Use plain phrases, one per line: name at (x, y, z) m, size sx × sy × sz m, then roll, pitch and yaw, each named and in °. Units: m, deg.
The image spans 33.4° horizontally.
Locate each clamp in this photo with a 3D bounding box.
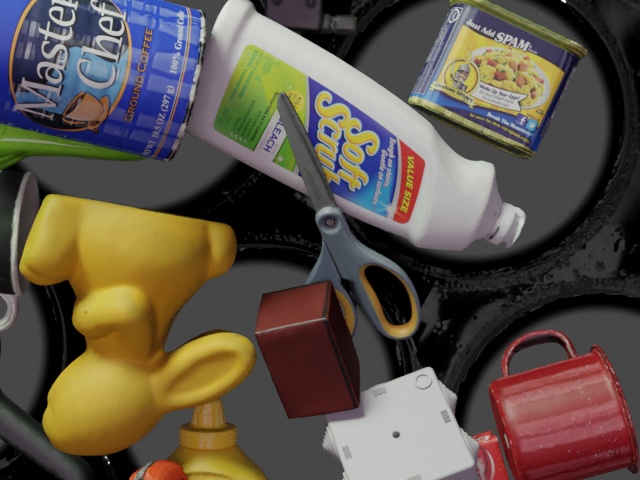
clamp at (-0.272, 0.114, 0.752) m, size 0.164 × 0.036 × 0.210 m, roll -24°, pitch 91°, yaw -1°

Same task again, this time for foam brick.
foam brick at (-0.007, 0.076, 0.739) m, size 0.051 × 0.053 × 0.078 m, roll -14°, pitch 117°, yaw 11°

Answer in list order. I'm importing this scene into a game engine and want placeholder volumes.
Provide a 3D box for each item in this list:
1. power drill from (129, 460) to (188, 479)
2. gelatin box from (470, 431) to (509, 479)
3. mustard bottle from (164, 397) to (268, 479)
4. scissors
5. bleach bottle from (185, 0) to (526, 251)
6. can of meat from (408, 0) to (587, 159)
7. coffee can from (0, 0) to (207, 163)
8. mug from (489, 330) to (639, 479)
power drill at (-0.151, 0.244, 0.706) m, size 0.188 × 0.057 × 0.184 m, roll -28°, pitch 90°, yaw 7°
gelatin box at (0.104, 0.192, 0.776) m, size 0.073 × 0.030 × 0.089 m, roll -15°, pitch 93°, yaw -2°
mustard bottle at (-0.080, 0.206, 0.754) m, size 0.096 × 0.058 × 0.191 m, roll 1°, pitch 92°, yaw 2°
scissors at (-0.005, 0.001, 0.738) m, size 0.096 × 0.016 × 0.201 m, roll -32°, pitch 112°, yaw 17°
bleach bottle at (0.031, -0.068, 0.743) m, size 0.250 × 0.068 × 0.103 m, roll 26°, pitch 109°, yaw -5°
can of meat at (0.123, -0.114, 0.753) m, size 0.102 × 0.057 × 0.084 m, roll 24°, pitch 93°, yaw -3°
coffee can at (-0.153, -0.113, 0.673) m, size 0.140 × 0.103 × 0.103 m, roll 12°, pitch 91°, yaw -19°
mug at (0.165, 0.118, 0.754) m, size 0.081 × 0.093 × 0.117 m, roll -16°, pitch 62°, yaw 3°
